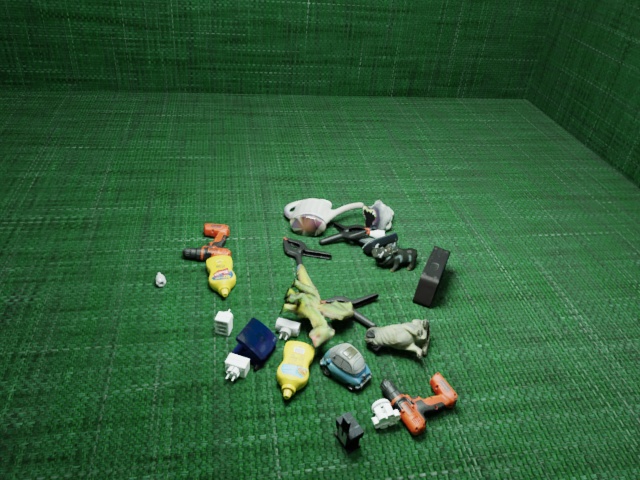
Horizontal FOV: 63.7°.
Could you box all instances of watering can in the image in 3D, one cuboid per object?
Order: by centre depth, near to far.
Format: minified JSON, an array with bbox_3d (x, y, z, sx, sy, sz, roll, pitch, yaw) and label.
[{"bbox_3d":[0.007,-0.111,2.208,0.347,0.101,0.229,1,35,11],"label":"watering can"}]

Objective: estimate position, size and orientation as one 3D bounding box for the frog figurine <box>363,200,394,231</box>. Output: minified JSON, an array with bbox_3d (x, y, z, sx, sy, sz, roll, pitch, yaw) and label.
[{"bbox_3d":[0.276,-0.106,2.251,0.160,0.120,0.139,-9,70,-34],"label":"frog figurine"}]

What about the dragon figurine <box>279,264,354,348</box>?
[{"bbox_3d":[0.000,0.214,1.762,0.243,0.120,0.418,21,29,-1],"label":"dragon figurine"}]
